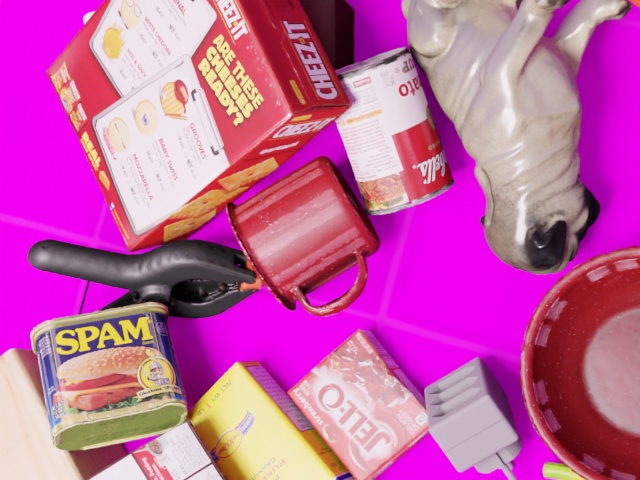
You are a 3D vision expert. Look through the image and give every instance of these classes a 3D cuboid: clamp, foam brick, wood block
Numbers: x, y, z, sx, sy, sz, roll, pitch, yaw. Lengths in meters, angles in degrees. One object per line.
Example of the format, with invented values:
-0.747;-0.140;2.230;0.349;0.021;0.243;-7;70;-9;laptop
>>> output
-0.127;0.040;0.817;0.171;0.120;0.039;1;57;2;clamp
-0.005;-0.143;0.808;0.051;0.053;0.078;-2;82;19;foam brick
-0.196;0.193;0.809;0.090;0.090;0.206;-36;73;11;wood block

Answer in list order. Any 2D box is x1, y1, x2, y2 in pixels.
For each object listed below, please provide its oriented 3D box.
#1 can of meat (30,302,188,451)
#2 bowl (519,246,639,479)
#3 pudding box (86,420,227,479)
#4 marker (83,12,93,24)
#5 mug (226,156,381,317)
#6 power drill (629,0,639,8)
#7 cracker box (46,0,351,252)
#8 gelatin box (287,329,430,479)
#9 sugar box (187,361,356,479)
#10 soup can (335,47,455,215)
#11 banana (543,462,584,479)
-0.152;0.100;0.775;0.102;0.057;0.084;-9;60;-16;can of meat
0.216;0.086;0.701;0.162;0.055;0.162;-3;82;18;bowl
-0.115;0.191;0.736;0.113;0.039;0.090;-30;75;-18;pudding box
-0.174;-0.131;0.883;0.020;0.020;0.121;-19;77;16;marker
-0.005;0.001;0.767;0.081;0.093;0.117;-31;56;7;mug
0.257;-0.236;0.700;0.187;0.057;0.184;-41;69;-12;power drill
-0.095;-0.110;0.773;0.214;0.071;0.164;-34;78;42;cracker box
0.032;0.121;0.772;0.073;0.030;0.089;-42;72;9;gelatin box
-0.028;0.183;0.776;0.093;0.048;0.176;-47;69;11;sugar box
0.047;-0.077;0.755;0.069;0.068;0.102;-17;102;16;soup can
0.219;0.225;0.694;0.070;0.037;0.198;-33;72;31;banana
